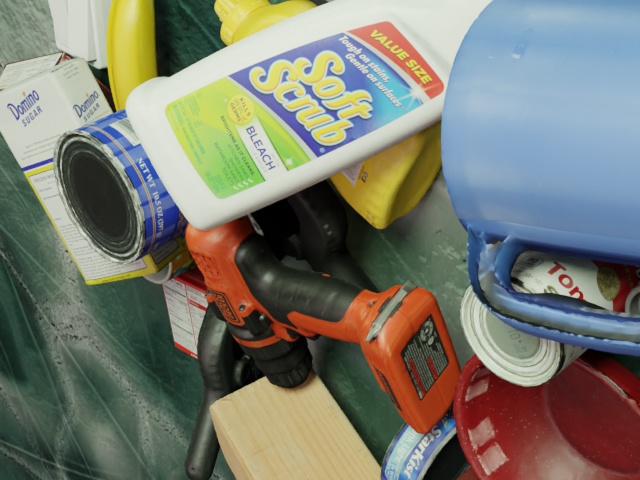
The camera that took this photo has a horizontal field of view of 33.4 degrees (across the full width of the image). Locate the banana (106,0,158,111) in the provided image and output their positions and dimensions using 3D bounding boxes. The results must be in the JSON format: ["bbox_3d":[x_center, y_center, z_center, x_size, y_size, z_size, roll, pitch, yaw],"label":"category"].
[{"bbox_3d":[-0.136,-0.124,0.836,0.037,0.069,0.198,18,127,26],"label":"banana"}]

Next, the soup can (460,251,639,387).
[{"bbox_3d":[0.135,0.029,0.595,0.069,0.102,0.068,28,133,35],"label":"soup can"}]

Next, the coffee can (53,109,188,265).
[{"bbox_3d":[-0.109,-0.057,0.786,0.103,0.140,0.103,28,134,35],"label":"coffee can"}]

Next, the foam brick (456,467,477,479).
[{"bbox_3d":[0.122,0.197,0.765,0.051,0.052,0.078,38,138,27],"label":"foam brick"}]

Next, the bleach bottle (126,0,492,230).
[{"bbox_3d":[0.015,-0.098,0.608,0.251,0.068,0.102,-25,98,24],"label":"bleach bottle"}]

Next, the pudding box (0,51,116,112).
[{"bbox_3d":[-0.224,-0.119,0.932,0.114,0.039,0.090,0,146,47],"label":"pudding box"}]

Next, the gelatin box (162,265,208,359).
[{"bbox_3d":[-0.105,0.067,0.958,0.073,0.030,0.089,22,129,41],"label":"gelatin box"}]

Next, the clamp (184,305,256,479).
[{"bbox_3d":[-0.074,0.111,0.917,0.039,0.120,0.171,13,104,15],"label":"clamp"}]

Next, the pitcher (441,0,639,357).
[{"bbox_3d":[0.181,-0.032,0.473,0.243,0.144,0.149,13,121,41],"label":"pitcher"}]

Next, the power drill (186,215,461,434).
[{"bbox_3d":[0.003,0.066,0.736,0.188,0.057,0.184,18,148,37],"label":"power drill"}]

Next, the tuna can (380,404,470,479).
[{"bbox_3d":[0.082,0.150,0.752,0.034,0.086,0.086,34,137,31],"label":"tuna can"}]

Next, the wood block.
[{"bbox_3d":[0.003,0.203,0.815,0.206,0.090,0.090,53,161,39],"label":"wood block"}]

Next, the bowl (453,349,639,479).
[{"bbox_3d":[0.163,0.123,0.665,0.162,0.055,0.162,28,133,35],"label":"bowl"}]

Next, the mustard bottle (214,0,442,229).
[{"bbox_3d":[-0.002,-0.101,0.702,0.192,0.058,0.096,44,146,19],"label":"mustard bottle"}]

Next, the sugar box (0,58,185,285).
[{"bbox_3d":[-0.188,-0.052,0.856,0.094,0.048,0.176,-11,110,39],"label":"sugar box"}]

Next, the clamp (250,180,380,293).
[{"bbox_3d":[-0.005,0.001,0.755,0.165,0.036,0.210,30,154,29],"label":"clamp"}]
